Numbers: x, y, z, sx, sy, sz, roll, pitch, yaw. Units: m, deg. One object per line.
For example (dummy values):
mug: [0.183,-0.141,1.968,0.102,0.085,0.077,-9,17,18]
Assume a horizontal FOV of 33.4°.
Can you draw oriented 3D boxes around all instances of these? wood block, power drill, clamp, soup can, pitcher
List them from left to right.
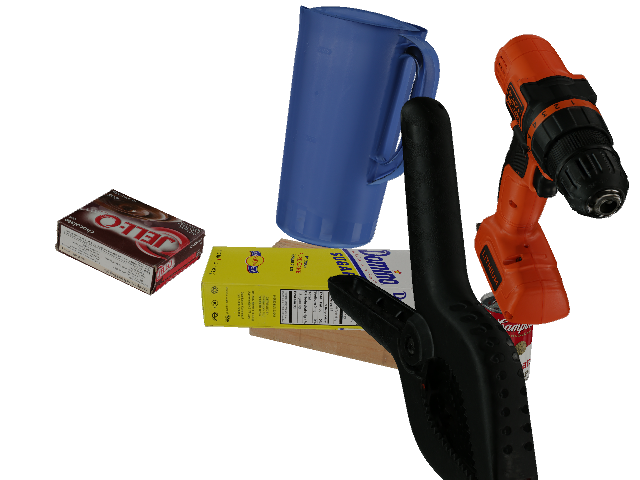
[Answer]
pitcher: [0.032,-0.116,1.113,0.145,0.243,0.149,9,16,-3]
wood block: [0.035,0.071,1.170,0.206,0.091,0.090,12,22,16]
clamp: [0.062,0.042,0.544,0.036,0.165,0.210,-5,46,-21]
soup can: [0.233,0.123,1.348,0.068,0.102,0.068,0,20,0]
power drill: [0.163,-0.029,0.771,0.057,0.188,0.184,-3,41,-7]

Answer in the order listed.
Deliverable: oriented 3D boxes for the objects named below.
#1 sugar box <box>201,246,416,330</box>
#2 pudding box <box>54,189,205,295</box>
sugar box: [-0.007,0.038,0.885,0.176,0.048,0.093,-1,19,1]
pudding box: [-0.181,0.000,1.021,0.114,0.039,0.089,22,29,17]
